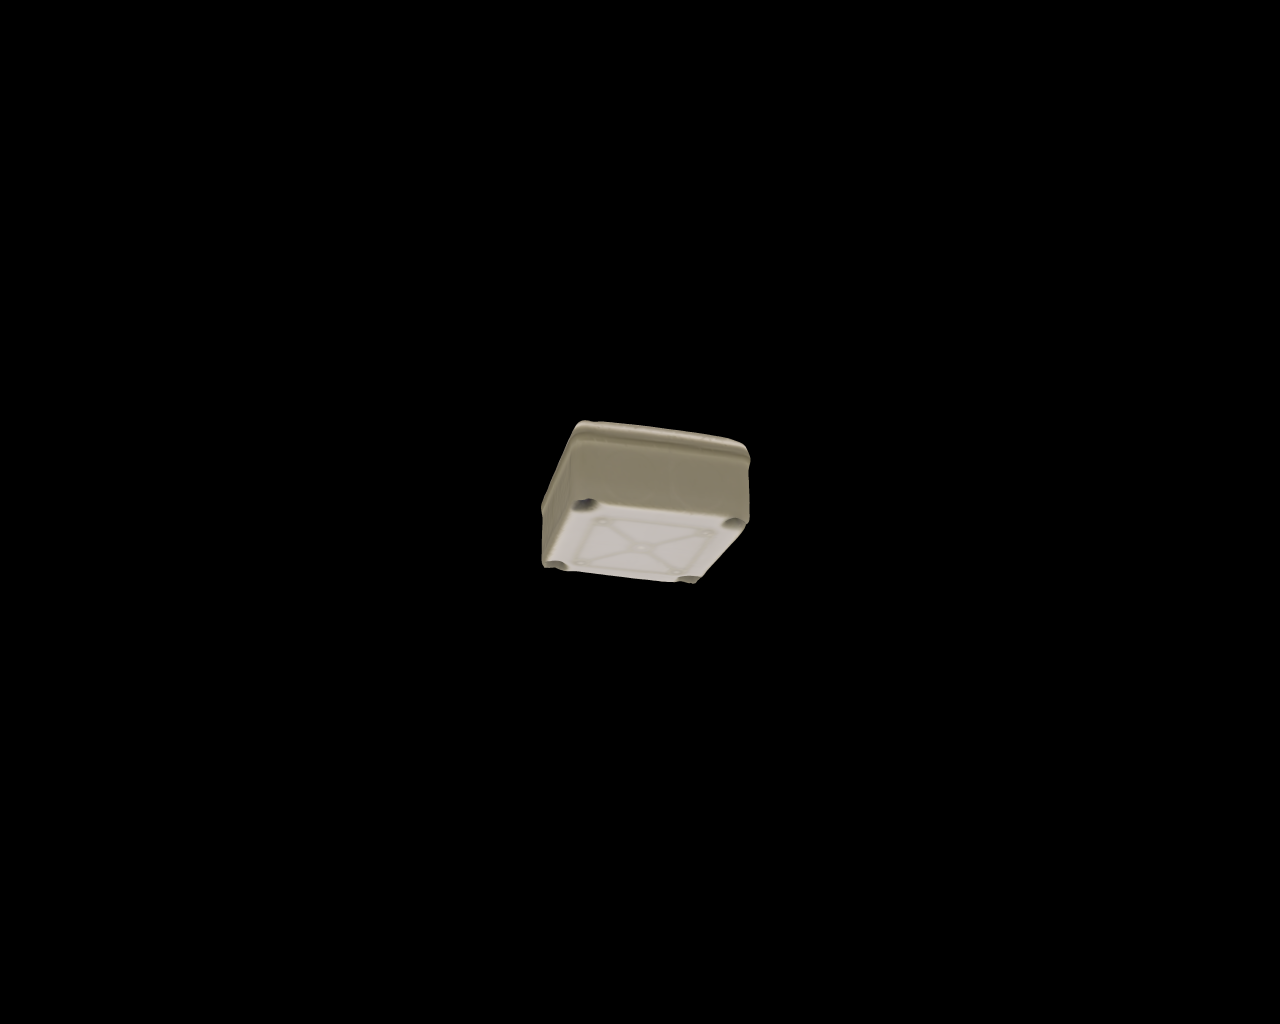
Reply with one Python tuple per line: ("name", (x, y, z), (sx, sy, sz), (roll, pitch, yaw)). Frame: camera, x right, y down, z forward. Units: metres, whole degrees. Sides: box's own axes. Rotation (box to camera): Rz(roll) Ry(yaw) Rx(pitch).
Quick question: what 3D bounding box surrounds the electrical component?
("electrical component", (0.001, -0.003, 0.650), (0.109, 0.056, 0.108), (7, -27, -14))
